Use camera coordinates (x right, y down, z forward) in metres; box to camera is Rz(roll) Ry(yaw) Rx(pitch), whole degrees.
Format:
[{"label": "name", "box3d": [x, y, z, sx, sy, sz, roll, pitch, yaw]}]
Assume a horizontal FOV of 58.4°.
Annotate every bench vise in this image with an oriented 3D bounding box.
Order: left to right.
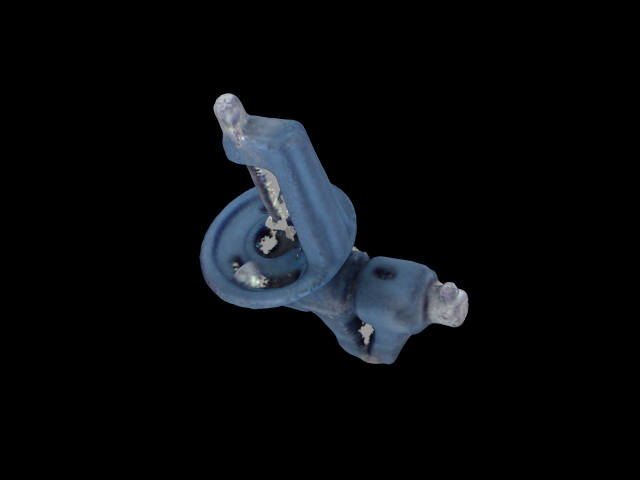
[{"label": "bench vise", "box3d": [0.005, -0.009, 0.407, 0.207, 0.220, 0.121, 4, 57, 3]}]
